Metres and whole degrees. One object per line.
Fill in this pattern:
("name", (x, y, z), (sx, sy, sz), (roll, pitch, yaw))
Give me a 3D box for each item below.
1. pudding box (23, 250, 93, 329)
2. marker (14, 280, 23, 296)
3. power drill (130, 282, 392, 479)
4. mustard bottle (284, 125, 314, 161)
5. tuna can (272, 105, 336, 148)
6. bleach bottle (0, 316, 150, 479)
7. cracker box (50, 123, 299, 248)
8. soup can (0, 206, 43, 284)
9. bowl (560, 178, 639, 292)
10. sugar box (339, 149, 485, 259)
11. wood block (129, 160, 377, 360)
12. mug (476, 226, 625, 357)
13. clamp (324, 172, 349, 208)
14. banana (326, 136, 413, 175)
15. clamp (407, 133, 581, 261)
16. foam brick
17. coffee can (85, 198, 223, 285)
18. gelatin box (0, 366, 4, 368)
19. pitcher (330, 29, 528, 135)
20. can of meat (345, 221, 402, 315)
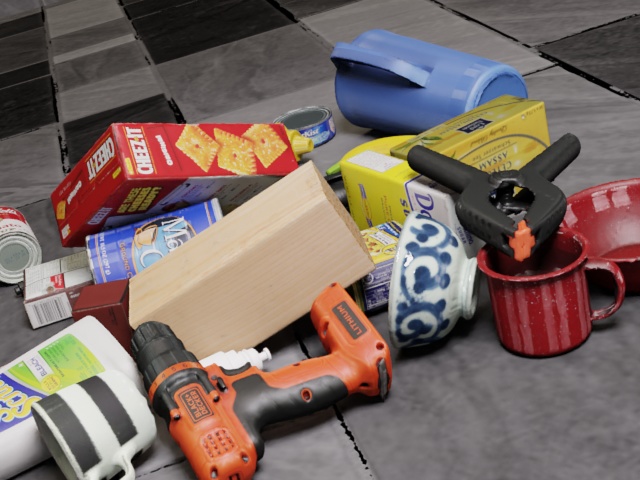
("pudding box", (-0.272, 0.048, 1.189), (0.113, 0.039, 0.090), (-16, 25, -8))
("marker", (-0.300, 0.036, 1.251), (0.121, 0.020, 0.020), (-25, 27, -21))
("power drill", (-0.049, 0.106, 0.886), (0.187, 0.057, 0.185), (-24, 48, -16))
("mustard bottle", (-0.096, -0.121, 1.417), (0.192, 0.058, 0.096), (0, 29, 28))
("tuna can", (-0.022, -0.154, 1.472), (0.086, 0.034, 0.086), (-12, 25, 6))
("bleach bottle", (-0.277, 0.167, 0.916), (0.250, 0.068, 0.103), (-32, 50, -23))
("cracker box", (-0.155, -0.060, 1.139), (0.213, 0.072, 0.164), (-4, -22, -39))
("soup can", (-0.380, 0.005, 1.300), (0.068, 0.068, 0.102), (-23, 28, -16))
("bowl", (0.286, 0.001, 0.965), (0.162, 0.055, 0.162), (-12, 26, 6))
("sugar box", (0.093, -0.029, 1.087), (0.048, 0.093, 0.176), (-27, 28, -24))
("wood block", (-0.064, 0.031, 0.976), (0.206, 0.090, 0.090), (-33, 27, 7))
("mug", (0.196, 0.043, 0.896), (0.117, 0.081, 0.093), (-5, 27, 19))
("clamp", (-0.002, -0.045, 1.233), (0.171, 0.039, 0.120), (-20, 27, -11))
("banana", (0.108, -0.099, 1.292), (0.198, 0.037, 0.069), (-3, 45, 26))
("clamp", (0.155, -0.044, 0.951), (0.164, 0.036, 0.210), (-2, 28, 10))
("foam brick", (-0.198, 0.085, 1.027), (0.053, 0.078, 0.051), (-11, 24, 6))
("coffee can", (-0.158, 0.025, 1.099), (0.140, 0.103, 0.103), (-16, 25, -4))
("gelatin box", (-0.277, 0.139, 1.016), (0.089, 0.030, 0.073), (-25, 26, -24))
("pitcher", (0.133, -0.189, 1.342), (0.149, 0.145, 0.243), (-27, 31, -29))
("can of meat", (0.055, 0.026, 1.038), (0.083, 0.057, 0.102), (-19, 26, -13))
